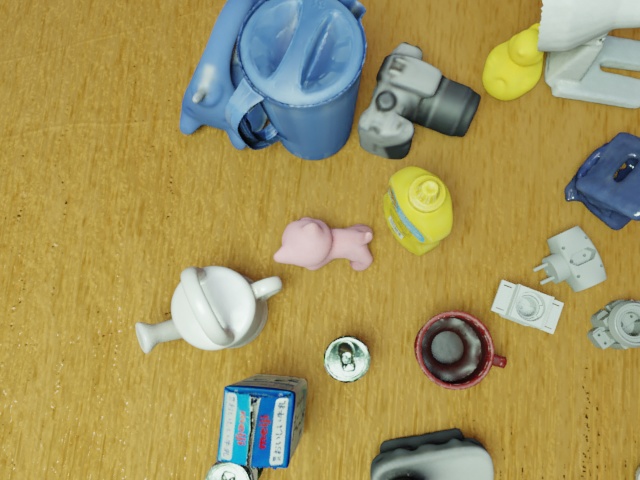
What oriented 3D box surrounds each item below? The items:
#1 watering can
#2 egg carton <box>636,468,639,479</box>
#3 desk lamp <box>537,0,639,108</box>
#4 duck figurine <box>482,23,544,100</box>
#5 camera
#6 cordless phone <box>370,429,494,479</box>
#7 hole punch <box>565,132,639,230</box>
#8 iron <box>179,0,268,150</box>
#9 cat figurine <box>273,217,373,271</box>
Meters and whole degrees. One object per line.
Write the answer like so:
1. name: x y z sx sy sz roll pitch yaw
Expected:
1. watering can: -0.130 0.086 0.681 0.101 0.194 0.173 44 85 8
2. egg carton: 0.464 0.290 0.690 0.150 0.069 0.107 -33 81 -3
3. desk lamp: 0.350 -0.266 0.710 0.203 0.213 0.118 10 81 4
4. duck figurine: 0.269 -0.246 0.774 0.077 0.086 0.104 37 84 7
5. camera: 0.135 -0.177 0.761 0.136 0.101 0.143 23 82 6
6. cordless phone: 0.131 0.280 0.645 0.147 0.185 0.094 -15 80 0
7. hole punch: 0.392 -0.079 0.741 0.101 0.091 0.109 41 85 8
8. iron: -0.112 -0.262 0.763 0.118 0.141 0.258 16 82 5
9. cat figurine: 0.007 0.003 0.728 0.127 0.118 0.067 -3 81 2
